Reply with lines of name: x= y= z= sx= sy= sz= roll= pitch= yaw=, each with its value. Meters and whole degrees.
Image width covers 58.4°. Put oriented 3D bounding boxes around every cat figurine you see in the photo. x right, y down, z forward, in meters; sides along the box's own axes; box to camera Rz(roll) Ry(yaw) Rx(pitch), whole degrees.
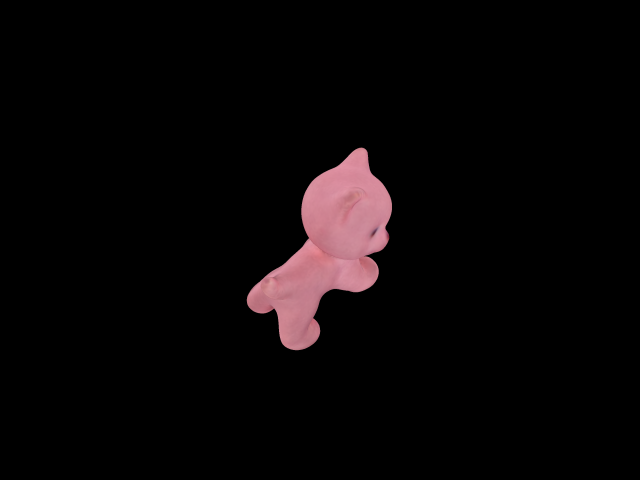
cat figurine: x=0.004 y=0.001 z=0.400 sx=0.067 sy=0.118 sz=0.128 roll=38 pitch=69 yaw=19
